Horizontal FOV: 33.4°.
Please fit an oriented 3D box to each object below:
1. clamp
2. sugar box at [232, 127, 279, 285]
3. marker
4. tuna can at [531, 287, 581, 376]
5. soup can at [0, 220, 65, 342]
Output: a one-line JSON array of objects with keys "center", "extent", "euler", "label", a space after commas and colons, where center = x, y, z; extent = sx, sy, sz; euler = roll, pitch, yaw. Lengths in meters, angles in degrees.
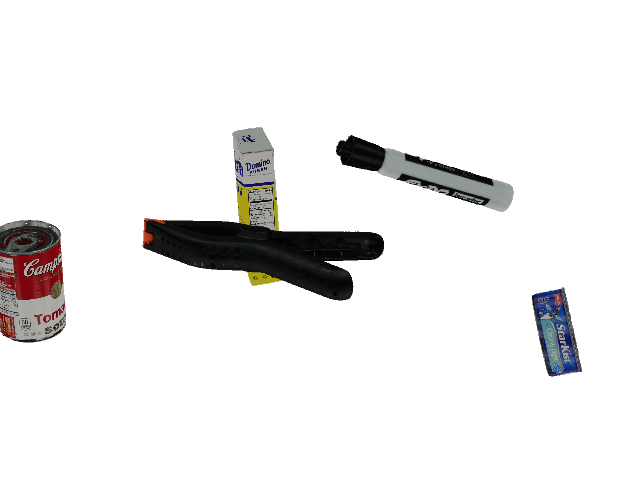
[{"center": [-0.053, 0.010, 0.906], "extent": [0.210, 0.036, 0.164], "euler": [6, 12, 4], "label": "clamp"}, {"center": [-0.079, -0.043, 1.326], "extent": [0.048, 0.176, 0.093], "euler": [-9, 24, -9], "label": "sugar box"}, {"center": [0.066, -0.042, 0.671], "extent": [0.121, 0.020, 0.020], "euler": [15, -5, -20], "label": "marker"}, {"center": [0.236, 0.092, 1.068], "extent": [0.034, 0.086, 0.086], "euler": [-12, -3, 12], "label": "tuna can"}, {"center": [-0.287, 0.041, 1.048], "extent": [0.068, 0.102, 0.068], "euler": [2, 28, -1], "label": "soup can"}]
